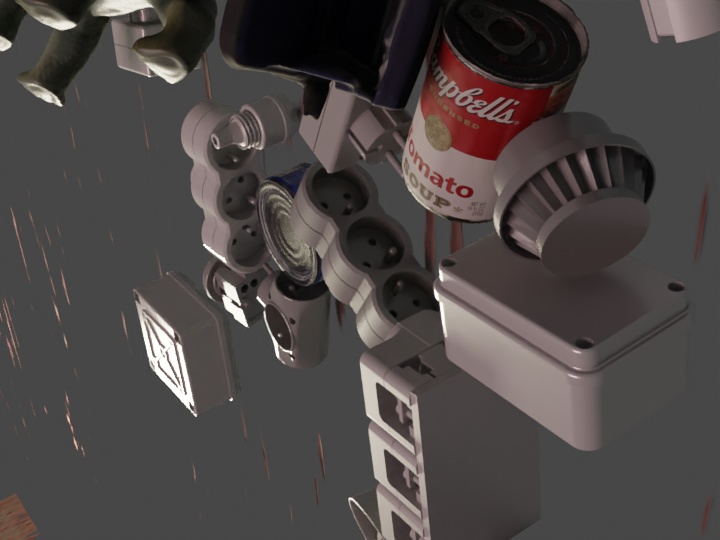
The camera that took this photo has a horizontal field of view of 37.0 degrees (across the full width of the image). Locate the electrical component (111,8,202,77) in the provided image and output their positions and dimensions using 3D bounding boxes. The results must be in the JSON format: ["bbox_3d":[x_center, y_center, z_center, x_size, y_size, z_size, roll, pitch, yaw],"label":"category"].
[{"bbox_3d":[-0.164,-0.199,0.855,0.066,0.047,0.076,26,126,52],"label":"electrical component"}]

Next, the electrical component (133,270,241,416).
[{"bbox_3d":[-0.176,0.073,1.096,0.109,0.056,0.108,36,142,44],"label":"electrical component"}]

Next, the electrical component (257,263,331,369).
[{"bbox_3d":[-0.055,0.025,0.847,0.079,0.044,0.077,46,148,35],"label":"electrical component"}]

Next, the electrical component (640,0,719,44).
[{"bbox_3d":[0.123,-0.114,0.410,0.040,0.040,0.046,17,133,57],"label":"electrical component"}]

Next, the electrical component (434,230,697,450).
[{"bbox_3d":[0.098,0.025,0.528,0.113,0.078,0.057,34,143,47],"label":"electrical component"}]

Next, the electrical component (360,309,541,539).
[{"bbox_3d":[0.056,0.102,0.657,0.062,0.089,0.150,34,140,47],"label":"electrical component"}]

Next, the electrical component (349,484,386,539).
[{"bbox_3d":[0.034,0.206,0.814,0.099,0.064,0.099,42,145,38],"label":"electrical component"}]

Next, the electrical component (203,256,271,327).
[{"bbox_3d":[-0.102,0.012,0.920,0.055,0.048,0.066,29,144,43],"label":"electrical component"}]

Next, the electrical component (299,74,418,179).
[{"bbox_3d":[0.009,-0.088,0.631,0.075,0.047,0.083,55,152,20],"label":"electrical component"}]

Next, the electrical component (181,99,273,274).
[{"bbox_3d":[-0.111,-0.071,0.858,0.074,0.052,0.138,33,139,47],"label":"electrical component"}]

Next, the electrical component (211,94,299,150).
[{"bbox_3d":[-0.075,-0.100,0.757,0.035,0.061,0.035,42,145,39],"label":"electrical component"}]

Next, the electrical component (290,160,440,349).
[{"bbox_3d":[0.000,0.000,0.714,0.138,0.052,0.073,57,151,17],"label":"electrical component"}]
